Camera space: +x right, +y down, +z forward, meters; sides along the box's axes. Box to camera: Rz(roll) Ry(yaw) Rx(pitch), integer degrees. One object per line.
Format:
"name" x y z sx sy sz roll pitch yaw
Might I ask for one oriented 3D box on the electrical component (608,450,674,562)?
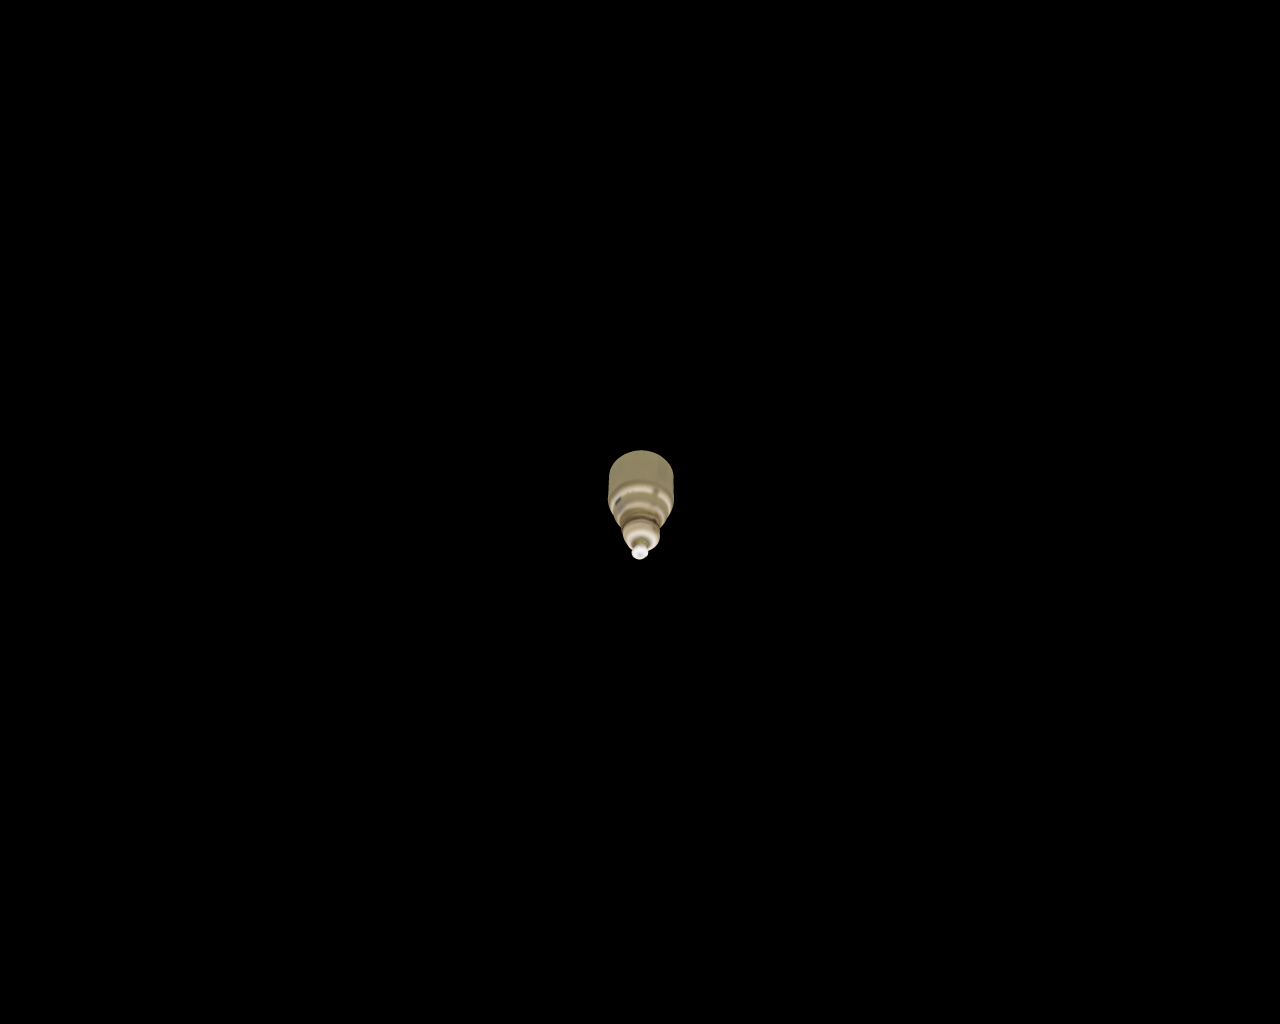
"electrical component" 0.001 -0.003 0.650 0.040 0.078 0.040 0 -44 0
